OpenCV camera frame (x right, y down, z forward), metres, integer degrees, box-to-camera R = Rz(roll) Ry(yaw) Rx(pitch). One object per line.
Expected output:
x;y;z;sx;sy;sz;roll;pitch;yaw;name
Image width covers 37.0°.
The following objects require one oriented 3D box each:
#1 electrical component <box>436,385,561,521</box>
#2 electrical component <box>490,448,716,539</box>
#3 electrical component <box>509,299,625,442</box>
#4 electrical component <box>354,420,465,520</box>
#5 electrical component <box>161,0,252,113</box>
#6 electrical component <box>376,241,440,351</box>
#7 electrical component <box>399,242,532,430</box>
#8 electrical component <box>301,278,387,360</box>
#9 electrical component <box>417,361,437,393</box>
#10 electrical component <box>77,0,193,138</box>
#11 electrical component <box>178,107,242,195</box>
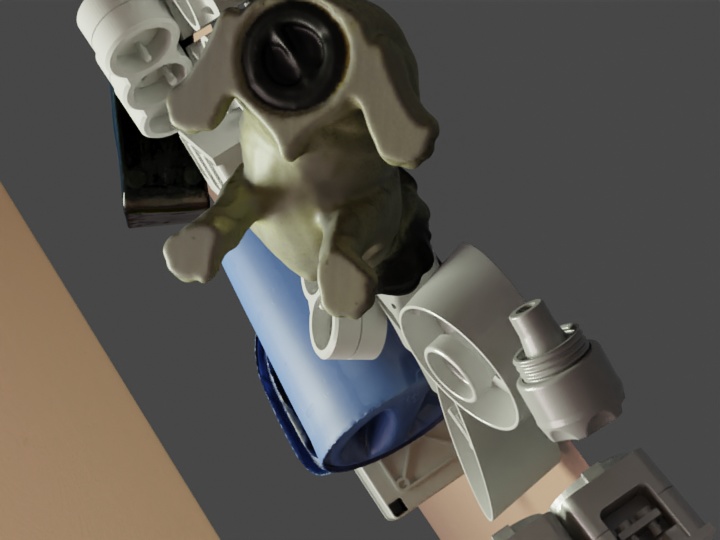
0.082;0.101;0.690;0.099;0.064;0.099;55;172;12;electrical component
0.120;0.171;0.582;0.060;0.105;0.186;53;171;29;electrical component
0.090;0.044;0.491;0.062;0.043;0.043;59;172;-7;electrical component
0.043;0.146;0.946;0.108;0.109;0.056;56;169;8;electrical component
-0.078;-0.158;0.665;0.105;0.060;0.186;59;172;-14;electrical component
0.029;0.006;0.718;0.079;0.043;0.077;51;171;45;electrical component
0.071;0.038;0.600;0.099;0.064;0.099;42;160;20;electrical component
0.000;0.000;0.780;0.052;0.074;0.138;127;139;-52;electrical component
0.068;0.073;0.754;0.078;0.040;0.040;62;171;-31;electrical component
-0.151;-0.150;0.713;0.073;0.052;0.138;55;172;17;electrical component
-0.065;-0.086;0.754;0.061;0.089;0.150;60;172;-22;electrical component
